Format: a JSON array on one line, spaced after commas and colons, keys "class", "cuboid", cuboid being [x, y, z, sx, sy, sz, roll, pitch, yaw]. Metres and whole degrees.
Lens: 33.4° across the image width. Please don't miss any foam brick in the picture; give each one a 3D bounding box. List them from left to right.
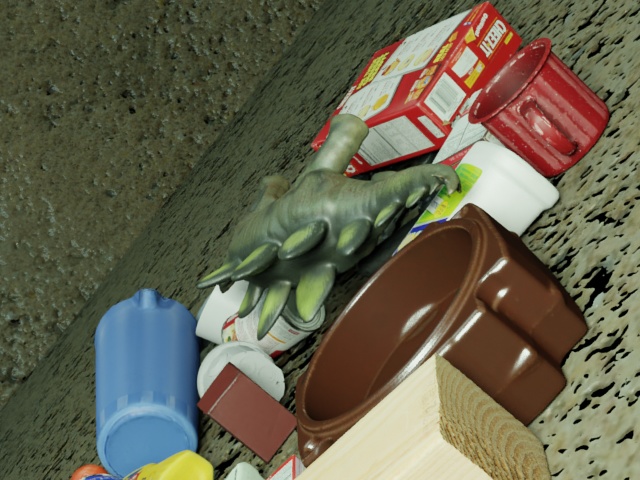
[{"class": "foam brick", "cuboid": [-0.067, 0.159, 0.985, 0.051, 0.078, 0.053, -50, 14, -8]}]

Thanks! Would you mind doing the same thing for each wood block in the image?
[{"class": "wood block", "cuboid": [0.028, 0.176, 0.613, 0.206, 0.090, 0.090, -45, 14, 20]}]

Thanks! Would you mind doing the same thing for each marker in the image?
[{"class": "marker", "cuboid": [0.095, -0.052, 1.159, 0.121, 0.020, 0.020, -57, 15, -25]}]

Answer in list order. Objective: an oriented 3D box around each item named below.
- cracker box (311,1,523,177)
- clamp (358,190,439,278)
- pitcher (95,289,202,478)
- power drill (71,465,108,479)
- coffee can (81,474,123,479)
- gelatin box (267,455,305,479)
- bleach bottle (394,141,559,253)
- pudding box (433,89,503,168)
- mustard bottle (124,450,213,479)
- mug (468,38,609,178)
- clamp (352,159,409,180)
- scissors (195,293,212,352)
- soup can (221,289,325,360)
[{"class": "cracker box", "cuboid": [0.106, -0.163, 1.205, 0.214, 0.072, 0.164, -14, 38, 58]}, {"class": "clamp", "cuboid": [0.103, -0.016, 0.995, 0.120, 0.039, 0.172, -56, 15, -21]}, {"class": "pitcher", "cuboid": [-0.200, 0.183, 1.244, 0.145, 0.149, 0.243, -40, 24, 10]}, {"class": "power drill", "cuboid": [-0.294, 0.352, 1.189, 0.185, 0.057, 0.187, 114, -178, -59]}, {"class": "coffee can", "cuboid": [-0.154, 0.255, 0.879, 0.141, 0.102, 0.102, -1, 49, 51]}, {"class": "gelatin box", "cuboid": [-0.034, 0.219, 0.827, 0.073, 0.030, 0.089, -46, 14, 11]}, {"class": "bleach bottle", "cuboid": [0.083, 0.036, 0.875, 0.251, 0.068, 0.102, -51, 13, 3]}, {"class": "pudding box", "cuboid": [0.168, -0.113, 1.051, 0.090, 0.039, 0.113, -25, 30, 58]}, {"class": "mustard bottle", "cuboid": [-0.178, 0.271, 1.083, 0.192, 0.058, 0.096, -31, 29, 55]}, {"class": "mug", "cuboid": [0.184, -0.102, 0.876, 0.093, 0.081, 0.117, -46, 14, 16]}, {"class": "clamp", "cuboid": [0.062, -0.072, 1.283, 0.164, 0.036, 0.210, -56, 18, -24]}, {"class": "scissors", "cuboid": [-0.156, 0.145, 1.415, 0.096, 0.016, 0.202, -14, -45, -53]}, {"class": "soup can", "cuboid": [-0.051, 0.089, 1.143, 0.102, 0.068, 0.068, -38, 18, 40]}]
